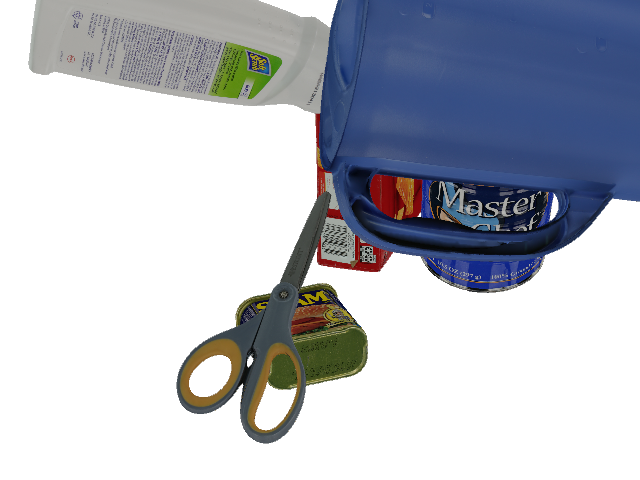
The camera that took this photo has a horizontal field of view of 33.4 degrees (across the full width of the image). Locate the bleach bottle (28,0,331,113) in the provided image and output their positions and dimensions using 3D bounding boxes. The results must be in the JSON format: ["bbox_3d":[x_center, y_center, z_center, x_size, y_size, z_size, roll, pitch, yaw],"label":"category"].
[{"bbox_3d":[-0.081,-0.140,0.788,0.250,0.068,0.103,14,-34,-12],"label":"bleach bottle"}]

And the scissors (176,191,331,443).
[{"bbox_3d":[-0.045,0.047,0.744,0.096,0.201,0.016,-1,-36,7],"label":"scissors"}]

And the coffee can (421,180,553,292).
[{"bbox_3d":[0.128,-0.045,0.817,0.103,0.140,0.103,-2,44,1],"label":"coffee can"}]

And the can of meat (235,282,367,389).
[{"bbox_3d":[-0.017,0.088,0.973,0.102,0.057,0.084,-10,28,-18],"label":"can of meat"}]

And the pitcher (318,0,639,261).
[{"bbox_3d":[0.122,-0.077,0.600,0.242,0.149,0.145,9,35,-8],"label":"pitcher"}]

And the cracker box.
[{"bbox_3d":[0.062,-0.088,1.039,0.072,0.164,0.213,9,28,19],"label":"cracker box"}]
